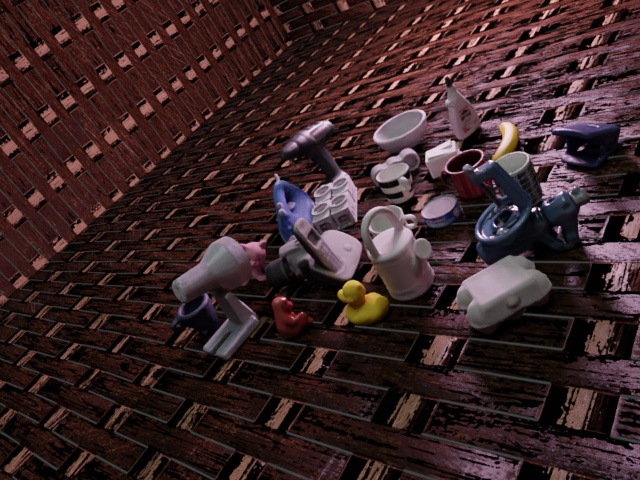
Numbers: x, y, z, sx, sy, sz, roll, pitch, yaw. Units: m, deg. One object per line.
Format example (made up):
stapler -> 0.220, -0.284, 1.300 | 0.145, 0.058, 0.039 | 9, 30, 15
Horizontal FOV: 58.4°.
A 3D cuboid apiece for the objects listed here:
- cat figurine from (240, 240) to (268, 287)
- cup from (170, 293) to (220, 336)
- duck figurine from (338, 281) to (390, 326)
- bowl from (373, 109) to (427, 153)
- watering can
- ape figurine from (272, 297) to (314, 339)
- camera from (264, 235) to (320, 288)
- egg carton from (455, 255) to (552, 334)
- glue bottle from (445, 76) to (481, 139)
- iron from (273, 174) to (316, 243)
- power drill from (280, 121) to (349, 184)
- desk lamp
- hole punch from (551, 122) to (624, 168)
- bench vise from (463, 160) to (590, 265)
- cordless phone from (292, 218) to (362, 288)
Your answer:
cat figurine -> -0.185, 0.051, 1.501 | 0.127, 0.118, 0.067 | -17, 32, 28
cup -> -0.299, 0.200, 1.405 | 0.118, 0.095, 0.091 | -43, 29, -18
duck figurine -> 0.082, 0.118, 1.149 | 0.104, 0.086, 0.078 | -7, 37, 40
bowl -> 0.244, -0.304, 1.670 | 0.167, 0.075, 0.167 | -25, 29, 15
watering can -> 0.149, 0.018, 1.123 | 0.172, 0.194, 0.101 | -11, 35, 36
ape figurine -> -0.070, 0.160, 1.234 | 0.076, 0.092, 0.077 | -38, 28, -8
camera -> -0.068, 0.049, 1.401 | 0.136, 0.101, 0.143 | -25, 29, 14
egg carton -> 0.310, 0.092, 0.972 | 0.150, 0.069, 0.107 | -31, 28, 4
glue bottle -> 0.366, -0.358, 1.522 | 0.078, 0.173, 0.037 | -41, 29, -14
iron -> -0.088, -0.083, 1.589 | 0.118, 0.142, 0.258 | -28, 28, 10
power drill -> -0.007, -0.237, 1.680 | 0.075, 0.209, 0.230 | -7, 37, 40
desk lamp -> -0.229, 0.128, 1.319 | 0.117, 0.214, 0.203 | 2, 43, 47
hole punch -> 0.552, -0.214, 1.187 | 0.101, 0.091, 0.108 | -39, 28, -12
bench vise -> 0.355, -0.070, 1.023 | 0.207, 0.220, 0.121 | -28, 28, 9
cordless phone -> 0.012, 0.005, 1.298 | 0.094, 0.185, 0.147 | -16, 32, 29
